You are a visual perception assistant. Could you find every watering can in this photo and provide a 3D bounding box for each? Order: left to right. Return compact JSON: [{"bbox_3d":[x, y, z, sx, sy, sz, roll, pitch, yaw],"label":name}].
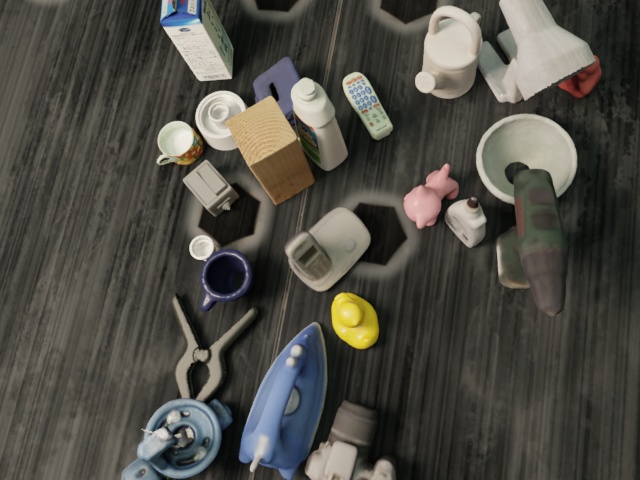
[{"bbox_3d":[0.231,-0.331,1.005,0.100,0.194,0.173,12,78,11],"label":"watering can"}]

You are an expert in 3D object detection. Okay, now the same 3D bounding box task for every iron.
[{"bbox_3d":[-0.056,0.251,0.928,0.118,0.141,0.258,16,79,11],"label":"iron"}]

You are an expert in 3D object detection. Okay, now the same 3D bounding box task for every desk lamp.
[{"bbox_3d":[0.352,-0.317,0.975,0.118,0.214,0.203,-28,74,1],"label":"desk lamp"}]

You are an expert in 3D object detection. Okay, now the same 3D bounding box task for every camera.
[{"bbox_3d":[0.060,0.336,0.912,0.143,0.101,0.137,16,79,11],"label":"camera"}]

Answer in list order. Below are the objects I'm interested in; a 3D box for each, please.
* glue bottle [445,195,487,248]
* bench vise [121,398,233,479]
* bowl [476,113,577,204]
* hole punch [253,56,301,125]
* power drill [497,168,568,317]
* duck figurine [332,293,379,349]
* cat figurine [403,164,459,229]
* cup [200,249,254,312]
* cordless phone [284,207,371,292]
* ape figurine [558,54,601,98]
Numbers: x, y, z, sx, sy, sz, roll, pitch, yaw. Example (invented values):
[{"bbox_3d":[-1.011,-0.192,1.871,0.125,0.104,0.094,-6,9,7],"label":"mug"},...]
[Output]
[{"bbox_3d":[0.245,-0.041,0.943,0.037,0.173,0.078,-36,74,-2],"label":"glue bottle"},{"bbox_3d":[-0.239,0.341,0.889,0.121,0.220,0.207,30,82,14],"label":"bench vise"},{"bbox_3d":[0.354,-0.130,1.001,0.167,0.075,0.167,-2,76,7],"label":"bowl"},{"bbox_3d":[-0.074,-0.273,1.085,0.101,0.091,0.108,-22,74,2],"label":"hole punch"},{"bbox_3d":[0.333,0.015,0.899,0.075,0.208,0.229,-2,76,7],"label":"power drill"},{"bbox_3d":[0.057,0.134,0.970,0.077,0.086,0.104,-31,74,-1],"label":"duck figurine"},{"bbox_3d":[0.188,-0.076,0.988,0.067,0.118,0.128,34,83,14],"label":"cat figurine"},{"bbox_3d":[-0.161,0.080,1.008,0.091,0.095,0.118,32,82,14],"label":"cup"},{"bbox_3d":[0.009,0.003,0.957,0.094,0.185,0.147,40,85,15],"label":"cordless phone"},{"bbox_3d":[0.467,-0.300,1.019,0.076,0.092,0.078,-8,75,6],"label":"ape figurine"}]
